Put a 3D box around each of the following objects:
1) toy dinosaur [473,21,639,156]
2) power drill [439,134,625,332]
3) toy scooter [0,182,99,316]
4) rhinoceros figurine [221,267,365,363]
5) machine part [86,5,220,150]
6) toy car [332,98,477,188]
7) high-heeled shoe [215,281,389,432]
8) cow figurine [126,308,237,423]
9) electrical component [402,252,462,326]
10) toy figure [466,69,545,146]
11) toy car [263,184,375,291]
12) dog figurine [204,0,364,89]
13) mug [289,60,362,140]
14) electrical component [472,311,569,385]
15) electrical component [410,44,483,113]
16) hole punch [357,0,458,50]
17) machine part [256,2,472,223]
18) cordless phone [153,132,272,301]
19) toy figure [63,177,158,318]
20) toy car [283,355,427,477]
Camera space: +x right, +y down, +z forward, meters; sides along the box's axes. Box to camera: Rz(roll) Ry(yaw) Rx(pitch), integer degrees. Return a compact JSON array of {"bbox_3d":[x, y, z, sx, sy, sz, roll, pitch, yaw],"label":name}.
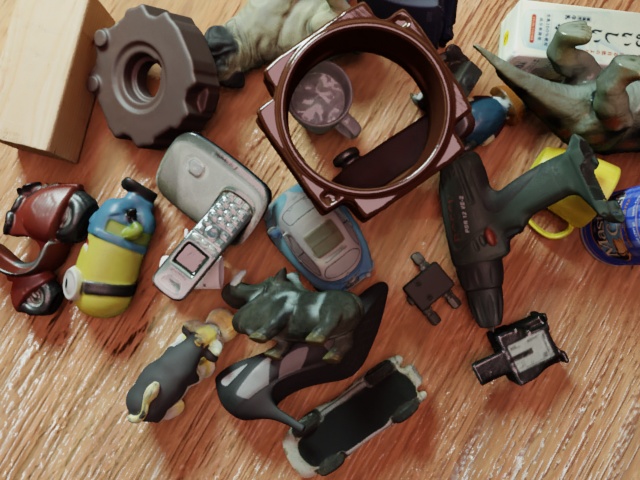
[{"bbox_3d":[0.380,-0.159,0.668,0.405,0.192,0.131,8,49,8],"label":"toy dinosaur"},{"bbox_3d":[0.253,-0.019,0.664,0.086,0.207,0.232,-6,74,-45],"label":"power drill"},{"bbox_3d":[-0.379,-0.002,0.696,0.135,0.075,0.183,23,91,2],"label":"toy scooter"},{"bbox_3d":[-0.042,0.085,0.655,0.191,0.073,0.112,4,61,30],"label":"rhinoceros figurine"},{"bbox_3d":[-0.214,-0.204,0.684,0.180,0.056,0.179,4,100,24],"label":"machine part"},{"bbox_3d":[0.105,-0.110,0.696,0.202,0.053,0.089,-32,88,27],"label":"toy car"},{"bbox_3d":[-0.023,0.135,0.709,0.145,0.086,0.249,25,66,31],"label":"high-heeled shoe"},{"bbox_3d":[-0.174,0.154,0.677,0.068,0.098,0.167,39,87,8],"label":"cow figurine"},{"bbox_3d":[0.144,0.064,0.722,0.063,0.021,0.094,-38,88,-2],"label":"electrical component"},{"bbox_3d":[0.234,-0.173,0.719,0.154,0.058,0.064,-29,121,-6],"label":"toy figure"},{"bbox_3d":[-0.001,-0.002,0.685,0.109,0.103,0.161,-35,86,-1],"label":"toy car"},{"bbox_3d":[-0.051,-0.253,0.711,0.172,0.121,0.190,42,101,4],"label":"dog figurine"},{"bbox_3d":[0.008,-0.171,0.691,0.109,0.107,0.081,35,92,-4],"label":"mug"},{"bbox_3d":[0.254,0.151,0.706,0.119,0.048,0.075,-28,87,-2],"label":"electrical component"},{"bbox_3d":[0.167,-0.209,0.718,0.045,0.078,0.102,34,91,-21],"label":"electrical component"},{"bbox_3d":[0.111,-0.296,0.692,0.092,0.142,0.116,-40,74,-4],"label":"hole punch"},{"bbox_3d":[0.046,-0.137,0.597,0.201,0.087,0.201,-35,93,-1],"label":"machine part"},{"bbox_3d":[-0.164,-0.027,0.671,0.146,0.088,0.184,37,73,1],"label":"cordless phone"},{"bbox_3d":[-0.262,0.013,0.692,0.089,0.082,0.180,25,84,3],"label":"toy figure"},{"bbox_3d":[0.045,0.228,0.697,0.202,0.056,0.073,-34,82,-4],"label":"toy car"}]
